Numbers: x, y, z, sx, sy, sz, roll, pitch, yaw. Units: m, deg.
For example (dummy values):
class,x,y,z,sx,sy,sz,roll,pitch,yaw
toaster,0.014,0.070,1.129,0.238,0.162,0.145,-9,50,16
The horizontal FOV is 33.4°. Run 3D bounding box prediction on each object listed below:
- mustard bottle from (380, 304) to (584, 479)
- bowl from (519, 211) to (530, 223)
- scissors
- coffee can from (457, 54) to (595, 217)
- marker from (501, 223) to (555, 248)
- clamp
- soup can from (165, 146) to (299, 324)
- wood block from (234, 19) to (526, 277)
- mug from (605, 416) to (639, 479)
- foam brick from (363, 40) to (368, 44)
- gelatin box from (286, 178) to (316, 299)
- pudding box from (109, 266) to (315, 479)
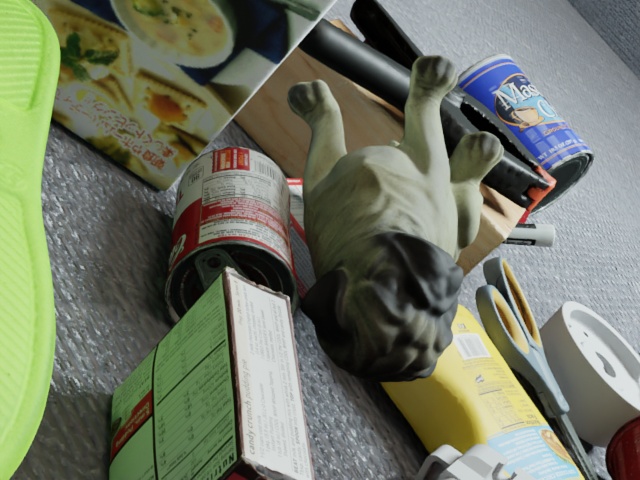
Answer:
class,x,y,z,sx,sy,sz,roll,pitch,yaw
mustard bottle,0.106,0.127,0.633,0.096,0.058,0.192,5,45,-52
bowl,0.146,-0.075,0.987,0.162,0.055,0.162,40,12,-10
scissors,0.151,0.105,0.722,0.096,0.016,0.202,2,65,-64
coffee can,0.198,-0.107,1.101,0.102,0.103,0.140,1,48,-57
marker,0.129,-0.007,0.865,0.121,0.020,0.020,4,33,-4
clamp,0.075,-0.097,0.749,0.210,0.036,0.164,44,25,7
soup can,-0.047,0.001,0.580,0.068,0.069,0.102,34,26,-23
wood block,0.045,-0.058,0.797,0.206,0.090,0.090,46,25,3
mug,0.252,0.189,0.747,0.081,0.093,0.117,-75,154,-57
foam brick,0.045,-0.130,0.927,0.053,0.078,0.051,31,26,-32
gelatin box,-0.004,0.001,0.696,0.089,0.030,0.073,53,25,16
pudding box,-0.047,0.079,0.428,0.039,0.090,0.113,30,27,-28
